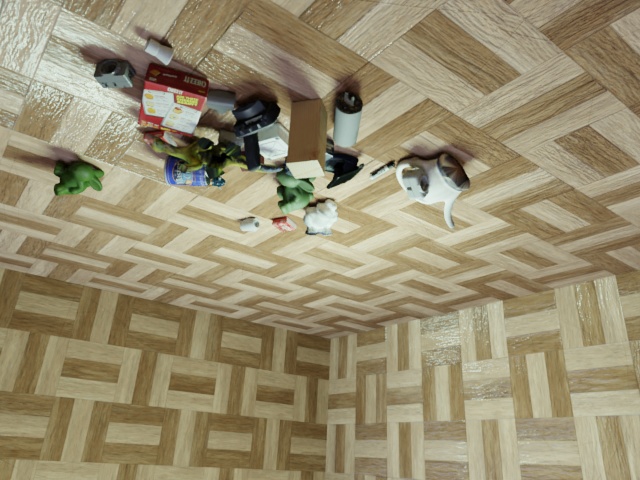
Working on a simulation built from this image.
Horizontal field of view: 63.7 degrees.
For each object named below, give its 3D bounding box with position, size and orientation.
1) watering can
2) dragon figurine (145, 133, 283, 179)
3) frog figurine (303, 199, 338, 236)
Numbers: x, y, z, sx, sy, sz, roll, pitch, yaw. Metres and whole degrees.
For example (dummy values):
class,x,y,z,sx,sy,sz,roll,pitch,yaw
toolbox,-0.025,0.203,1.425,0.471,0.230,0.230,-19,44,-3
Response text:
class,x,y,z,sx,sy,sz,roll,pitch,yaw
watering can,0.419,-0.173,1.769,0.344,0.106,0.222,38,-36,-22
dragon figurine,-0.344,-0.272,1.640,0.409,0.121,0.245,9,13,-28
frog figurine,0.006,-0.104,2.068,0.137,0.156,0.125,13,29,-3
